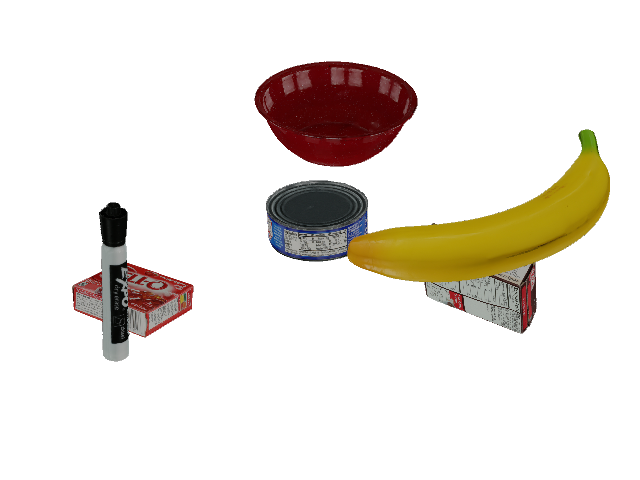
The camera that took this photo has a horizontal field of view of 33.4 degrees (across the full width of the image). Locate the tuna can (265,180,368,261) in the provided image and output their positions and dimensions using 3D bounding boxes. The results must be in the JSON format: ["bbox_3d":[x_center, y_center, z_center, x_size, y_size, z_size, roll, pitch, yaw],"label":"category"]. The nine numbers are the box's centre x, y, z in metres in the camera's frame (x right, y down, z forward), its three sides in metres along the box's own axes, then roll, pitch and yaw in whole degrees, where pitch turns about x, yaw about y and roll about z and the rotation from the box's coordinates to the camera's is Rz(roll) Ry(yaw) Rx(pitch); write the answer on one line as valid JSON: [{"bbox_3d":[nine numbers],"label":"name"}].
[{"bbox_3d":[-0.002,-0.017,0.898,0.086,0.034,0.086,-2,30,1],"label":"tuna can"}]

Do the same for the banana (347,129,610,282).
[{"bbox_3d":[0.116,-0.010,0.684,0.197,0.037,0.070,-24,43,-19],"label":"banana"}]

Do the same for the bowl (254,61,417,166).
[{"bbox_3d":[0.015,-0.120,1.071,0.162,0.055,0.162,1,35,-1],"label":"bowl"}]

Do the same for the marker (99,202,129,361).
[{"bbox_3d":[-0.143,0.029,0.742,0.020,0.121,0.020,4,28,-2],"label":"marker"}]

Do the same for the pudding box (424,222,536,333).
[{"bbox_3d":[0.155,0.038,1.052,0.114,0.039,0.090,20,-30,24],"label":"pudding box"}]

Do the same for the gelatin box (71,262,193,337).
[{"bbox_3d":[-0.177,0.053,1.006,0.089,0.030,0.073,18,26,26],"label":"gelatin box"}]
